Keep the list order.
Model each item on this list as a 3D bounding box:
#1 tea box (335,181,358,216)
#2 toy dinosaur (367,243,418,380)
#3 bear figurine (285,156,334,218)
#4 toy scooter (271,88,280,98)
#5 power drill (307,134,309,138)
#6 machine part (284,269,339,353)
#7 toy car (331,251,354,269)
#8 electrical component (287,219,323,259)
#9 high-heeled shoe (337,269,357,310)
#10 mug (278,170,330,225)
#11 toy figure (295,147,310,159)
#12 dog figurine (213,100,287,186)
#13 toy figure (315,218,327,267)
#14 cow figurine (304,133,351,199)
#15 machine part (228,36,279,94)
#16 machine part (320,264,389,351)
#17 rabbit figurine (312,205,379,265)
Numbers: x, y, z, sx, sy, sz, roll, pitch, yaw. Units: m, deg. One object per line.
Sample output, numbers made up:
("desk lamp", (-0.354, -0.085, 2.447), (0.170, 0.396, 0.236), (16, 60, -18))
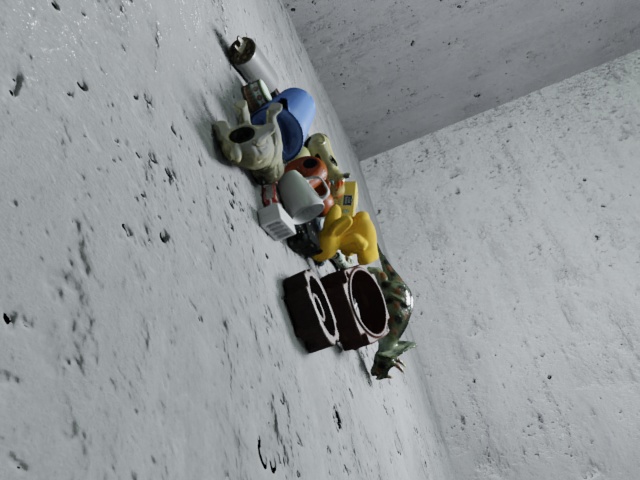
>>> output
("tea box", (0.064, -0.100, 1.663), (0.068, 0.098, 0.170), (77, 15, -49))
("toy dinosaur", (0.208, 0.203, 1.583), (0.131, 0.192, 0.405), (81, 23, -70))
("bear figurine", (-0.030, -0.115, 1.367), (0.120, 0.132, 0.195), (38, -28, 30))
("toy scooter", (-0.102, -0.383, 1.623), (0.183, 0.075, 0.135), (61, 13, -18))
("power drill", (-0.022, -0.224, 1.734), (0.232, 0.086, 0.207), (71, 18, 0))
("machine part", (-0.018, 0.145, 1.114), (0.179, 0.056, 0.179), (-22, 91, -80))
("toy car", (0.060, 0.044, 1.660), (0.201, 0.056, 0.073), (54, 19, -54))
("electrical component", (-0.048, -0.029, 1.277), (0.134, 0.058, 0.115), (46, 24, -65))
("high-heeled shoe", (0.099, 0.155, 1.592), (0.248, 0.086, 0.145), (14, 57, -70))
("mug", (-0.040, -0.106, 1.187), (0.107, 0.109, 0.080), (59, 10, 18))
("toy figure", (-0.046, -0.177, 1.465), (0.180, 0.089, 0.082), (59, 2, -33))
("dog figurine", (-0.127, -0.158, 1.074), (0.172, 0.121, 0.190), (-56, 152, -36))
("toy figure", (-0.005, -0.004, 1.449), (0.064, 0.058, 0.154), (4, 62, -39))
("cow figurine", (0.020, -0.210, 1.522), (0.194, 0.085, 0.127), (69, -16, -2))
("machine part", (-0.171, -0.450, 1.405), (0.243, 0.079, 0.079), (40, 31, -71))
("machine part", (0.093, 0.169, 1.379), (0.201, 0.087, 0.201), (-10, 79, -59))
("rabbit figurine", (0.056, -0.001, 1.365), (0.122, 0.173, 0.162), (48, -33, 47))
